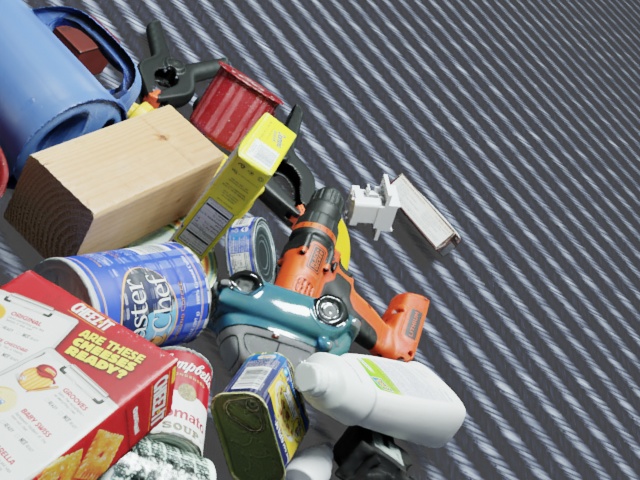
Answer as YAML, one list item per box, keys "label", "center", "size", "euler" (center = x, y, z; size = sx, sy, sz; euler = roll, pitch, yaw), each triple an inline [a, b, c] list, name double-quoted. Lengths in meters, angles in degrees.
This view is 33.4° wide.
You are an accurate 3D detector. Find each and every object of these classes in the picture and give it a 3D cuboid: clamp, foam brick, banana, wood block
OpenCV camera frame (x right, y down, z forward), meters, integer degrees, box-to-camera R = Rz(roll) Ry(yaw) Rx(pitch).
- label: "clamp"
  center: [-0.180, -0.212, 1.366]
  size: [0.120, 0.039, 0.171]
  euler: [18, 43, -9]
- label: "foam brick"
  center: [-0.288, -0.228, 1.269]
  size: [0.053, 0.051, 0.078]
  euler: [45, 33, 8]
- label: "clamp"
  center: [-0.054, -0.105, 1.368]
  size: [0.164, 0.036, 0.210]
  euler: [-9, 57, -39]
- label: "banana"
  center: [0.005, 0.014, 1.293]
  size: [0.069, 0.037, 0.197]
  euler: [36, 33, -10]
- label: "wood block"
  center: [-0.203, -0.055, 1.079]
  size: [0.091, 0.090, 0.205]
  euler: [43, 36, 11]

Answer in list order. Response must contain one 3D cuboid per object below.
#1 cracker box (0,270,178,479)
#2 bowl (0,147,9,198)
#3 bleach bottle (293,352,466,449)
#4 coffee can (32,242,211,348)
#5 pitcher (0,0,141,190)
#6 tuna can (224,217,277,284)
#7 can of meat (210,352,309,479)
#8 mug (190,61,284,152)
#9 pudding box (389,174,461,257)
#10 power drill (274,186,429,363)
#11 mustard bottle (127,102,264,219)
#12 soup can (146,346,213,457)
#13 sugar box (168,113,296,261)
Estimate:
- label: "cracker box"
  center: [-0.239, 0.131, 0.810]
  size: [0.164, 0.072, 0.213]
  euler: [28, 40, 21]
- label: "bowl"
  center: [-0.376, -0.067, 0.989]
  size: [0.162, 0.055, 0.162]
  euler: [26, 36, -21]
- label: "bleach bottle"
  center: [0.050, 0.152, 1.073]
  size: [0.103, 0.068, 0.250]
  euler: [41, 10, 36]
- label: "coffee can"
  center: [-0.186, 0.059, 0.989]
  size: [0.140, 0.103, 0.103]
  euler: [-10, 58, -50]
- label: "pitcher"
  center: [-0.312, -0.180, 1.113]
  size: [0.243, 0.145, 0.148]
  euler: [49, 36, 18]
- label: "tuna can"
  center: [-0.075, 0.018, 1.168]
  size: [0.086, 0.034, 0.086]
  euler: [-7, 90, -76]
- label: "can of meat"
  center: [-0.053, 0.167, 1.007]
  size: [0.083, 0.058, 0.102]
  euler: [-53, 132, -60]
- label: "mug"
  center: [-0.098, -0.154, 1.293]
  size: [0.093, 0.081, 0.117]
  euler: [38, 10, 29]
- label: "pudding box"
  center: [0.140, -0.033, 1.451]
  size: [0.113, 0.039, 0.090]
  euler: [48, 6, 14]
- label: "power drill"
  center: [0.037, 0.049, 1.217]
  size: [0.187, 0.057, 0.184]
  euler: [37, 50, -19]
- label: "mustard bottle"
  center: [-0.157, -0.097, 1.240]
  size: [0.191, 0.058, 0.096]
  euler: [40, 23, -1]
- label: "soup can"
  center: [-0.135, 0.156, 0.960]
  size: [0.068, 0.069, 0.102]
  euler: [27, 36, -21]
- label: "sugar box"
  center: [-0.098, -0.040, 1.085]
  size: [0.048, 0.176, 0.093]
  euler: [35, 35, -5]
